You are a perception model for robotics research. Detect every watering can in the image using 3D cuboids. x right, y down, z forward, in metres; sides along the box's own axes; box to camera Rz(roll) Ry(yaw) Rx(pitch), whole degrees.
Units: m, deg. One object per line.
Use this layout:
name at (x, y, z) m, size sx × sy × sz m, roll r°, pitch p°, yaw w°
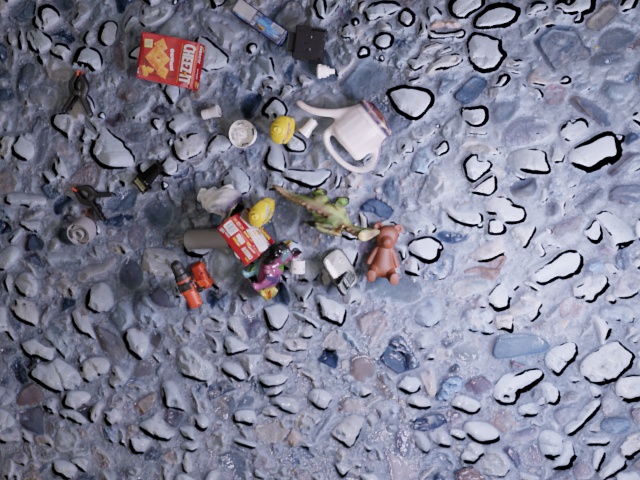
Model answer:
watering can at (0.096, -0.398, 1.770) m, size 0.223 × 0.105 × 0.346 m, roll -39°, pitch 96°, yaw 10°

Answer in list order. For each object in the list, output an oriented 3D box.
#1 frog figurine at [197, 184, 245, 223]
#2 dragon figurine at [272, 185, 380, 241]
frog figurine at (-0.364, -0.152, 1.862) m, size 0.160 × 0.120 × 0.139 m, roll 38°, pitch 69°, yaw 8°
dragon figurine at (0.005, -0.089, 1.765) m, size 0.410 × 0.246 × 0.120 m, roll 19°, pitch 107°, yaw 1°
